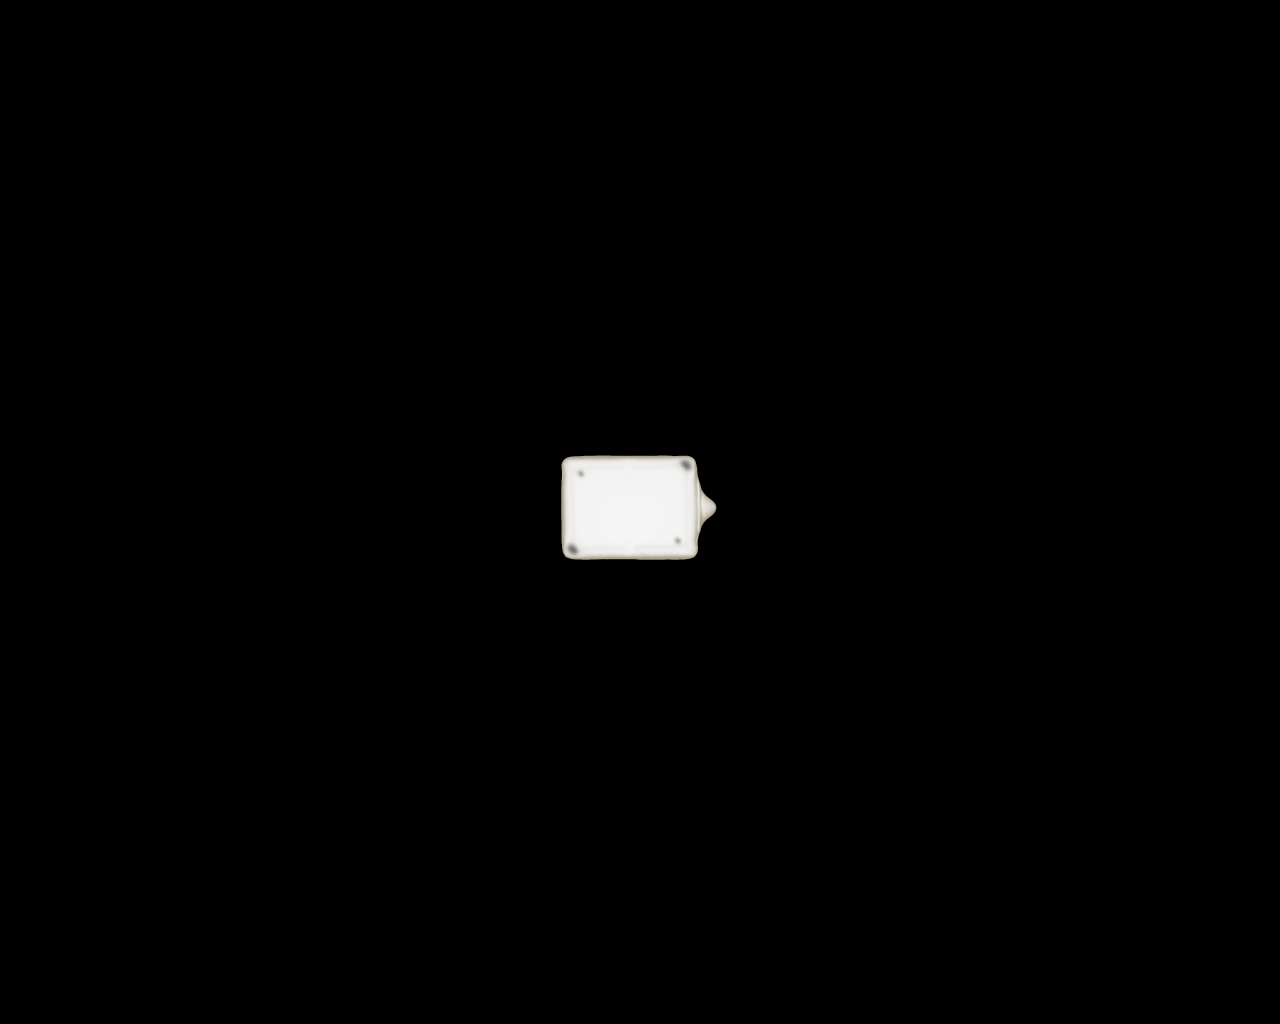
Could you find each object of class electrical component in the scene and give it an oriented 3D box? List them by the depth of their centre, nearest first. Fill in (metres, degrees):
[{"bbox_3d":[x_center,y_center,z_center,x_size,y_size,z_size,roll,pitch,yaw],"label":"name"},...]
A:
[{"bbox_3d":[0.001,-0.003,0.650,0.096,0.061,0.061,0,0,0],"label":"electrical component"}]
